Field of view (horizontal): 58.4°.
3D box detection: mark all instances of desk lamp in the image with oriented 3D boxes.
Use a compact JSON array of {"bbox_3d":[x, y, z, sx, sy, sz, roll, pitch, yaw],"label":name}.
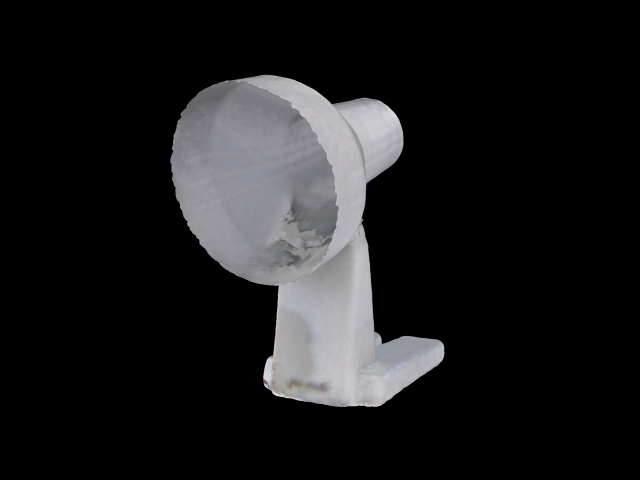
[{"bbox_3d":[0.004,0.001,0.400,0.117,0.213,0.204,3,5,32],"label":"desk lamp"}]
